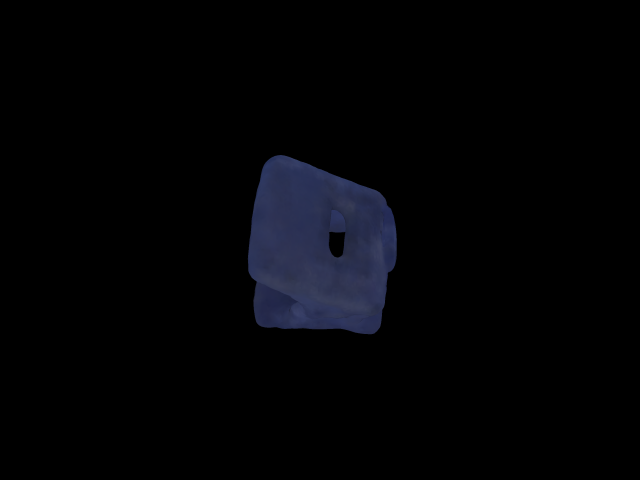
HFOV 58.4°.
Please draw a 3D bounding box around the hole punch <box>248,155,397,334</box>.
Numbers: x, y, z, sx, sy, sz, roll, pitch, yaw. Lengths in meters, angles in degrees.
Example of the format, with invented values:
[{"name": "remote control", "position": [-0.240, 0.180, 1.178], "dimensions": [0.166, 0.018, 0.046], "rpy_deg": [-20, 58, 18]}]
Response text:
[{"name": "hole punch", "position": [0.004, 0.001, 0.400], "dimensions": [0.101, 0.091, 0.108], "rpy_deg": [3, 56, 2]}]
